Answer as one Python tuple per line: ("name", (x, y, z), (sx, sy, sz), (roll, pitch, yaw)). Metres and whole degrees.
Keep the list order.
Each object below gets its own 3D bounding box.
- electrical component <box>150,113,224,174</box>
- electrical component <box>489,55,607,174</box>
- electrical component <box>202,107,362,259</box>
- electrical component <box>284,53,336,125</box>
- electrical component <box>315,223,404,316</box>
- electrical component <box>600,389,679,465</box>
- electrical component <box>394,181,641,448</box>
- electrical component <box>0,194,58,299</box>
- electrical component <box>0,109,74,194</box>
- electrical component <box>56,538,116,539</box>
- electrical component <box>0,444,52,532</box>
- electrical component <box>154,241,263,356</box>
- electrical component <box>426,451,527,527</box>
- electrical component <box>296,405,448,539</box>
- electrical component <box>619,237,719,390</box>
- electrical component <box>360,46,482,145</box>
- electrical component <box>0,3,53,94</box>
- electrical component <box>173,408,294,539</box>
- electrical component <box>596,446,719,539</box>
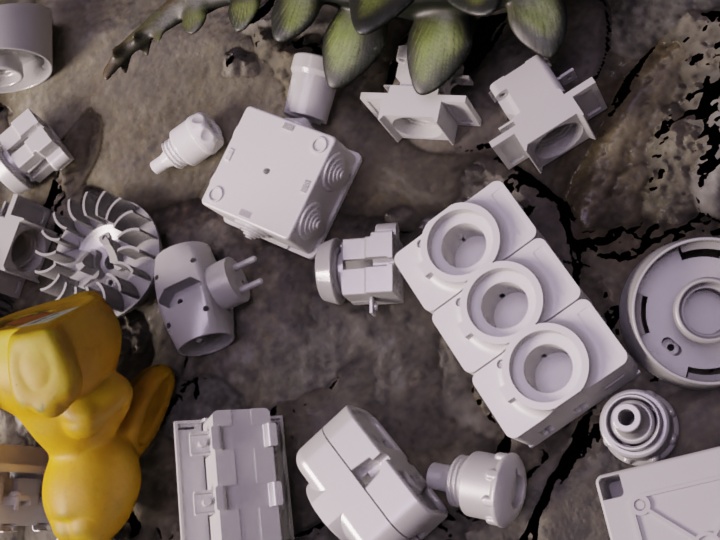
("electrical component", (-0.141, -0.097, 0.859), (0.061, 0.035, 0.035), (-32, 66, 15))
("electrical component", (0.125, -0.110, 0.747), (0.081, 0.042, 0.063), (-32, 62, 11))
("electrical component", (-0.060, -0.067, 0.809), (0.100, 0.048, 0.099), (23, 85, 26))
("electrical component", (-0.036, -0.138, 0.824), (0.040, 0.040, 0.046), (13, 87, 25))
("electrical component", (0.000, 0.000, 0.768), (0.055, 0.048, 0.066), (-4, 74, 14))
("electrical component", (0.169, 0.094, 0.661), (0.048, 0.062, 0.048), (-6, 74, 22))
("electrical component", (0.101, 0.028, 0.708), (0.089, 0.062, 0.150), (-37, 65, 10))
("electrical component", (-0.297, -0.022, 0.901), (0.064, 0.042, 0.081), (14, 81, 29))
("electrical component", (-0.283, -0.098, 0.914), (0.055, 0.048, 0.066), (-41, 64, 0))
("electrical component", (-0.192, 0.260, 0.771), (0.109, 0.056, 0.108), (32, 90, 26))
("electrical component", (-0.275, 0.162, 0.796), (0.079, 0.121, 0.063), (-6, 76, 22))
("electrical component", (-0.110, 0.015, 0.810), (0.079, 0.043, 0.077), (-24, 68, 15))
("electrical component", (0.074, 0.139, 0.700), (0.062, 0.048, 0.048), (5, 78, 31))
("electrical component", (0.004, 0.146, 0.721), (0.059, 0.054, 0.095), (-44, 64, 7))
("electrical component", (0.214, 0.026, 0.673), (0.099, 0.064, 0.099), (-1, 85, 12))
("electrical component", (0.047, -0.129, 0.785), (0.081, 0.042, 0.063), (6, 75, 23))
("electrical component", (-0.313, -0.194, 0.926), (0.099, 0.099, 0.064), (-15, 77, 19))
("electrical component", (-0.083, 0.160, 0.741), (0.079, 0.063, 0.121), (0, 71, -20))
("electrical component", (0.206, 0.162, 0.630), (0.109, 0.056, 0.108), (-18, 70, 18))
